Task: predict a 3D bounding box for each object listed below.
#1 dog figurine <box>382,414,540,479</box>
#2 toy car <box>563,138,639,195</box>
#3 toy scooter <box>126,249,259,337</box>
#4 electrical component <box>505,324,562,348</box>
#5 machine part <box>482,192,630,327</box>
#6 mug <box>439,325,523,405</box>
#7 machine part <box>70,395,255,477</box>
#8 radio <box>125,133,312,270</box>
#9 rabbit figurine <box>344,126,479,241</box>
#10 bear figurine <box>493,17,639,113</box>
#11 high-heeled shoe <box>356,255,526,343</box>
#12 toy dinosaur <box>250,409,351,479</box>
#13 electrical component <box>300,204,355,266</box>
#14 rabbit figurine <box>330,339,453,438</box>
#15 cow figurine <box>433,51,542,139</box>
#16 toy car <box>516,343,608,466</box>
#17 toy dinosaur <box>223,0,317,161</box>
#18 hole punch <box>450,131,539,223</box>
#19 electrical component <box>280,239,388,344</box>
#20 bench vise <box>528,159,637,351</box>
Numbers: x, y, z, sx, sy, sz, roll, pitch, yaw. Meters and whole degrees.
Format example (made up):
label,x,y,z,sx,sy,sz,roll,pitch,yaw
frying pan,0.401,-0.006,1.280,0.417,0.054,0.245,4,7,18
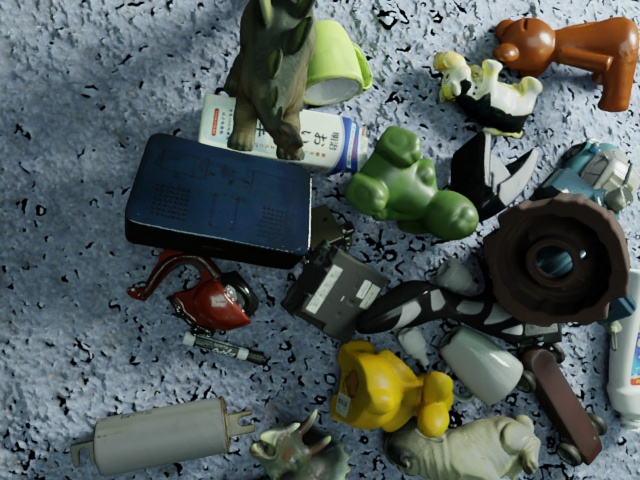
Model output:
label,x,y,z,sx,sy,sz,roll,pitch,yaw
dog figurine,0.206,0.293,0.792,0.191,0.121,0.172,33,51,9
toy car,0.419,-0.081,0.812,0.109,0.103,0.161,40,83,-6
toy scooter,-0.181,0.065,0.735,0.135,0.075,0.184,-39,92,-7
electrical component,0.345,0.122,0.829,0.119,0.048,0.074,-3,91,-7
machine part,0.299,0.025,0.684,0.056,0.179,0.179,-29,96,-51
mug,0.225,0.185,0.802,0.107,0.081,0.109,43,117,3
machine part,-0.211,0.264,0.730,0.243,0.079,0.079,-8,91,-7
radio,-0.126,-0.047,0.702,0.229,0.073,0.131,12,67,-17
rabbit figurine,0.133,-0.050,0.743,0.170,0.159,0.121,35,87,11
bear figurine,0.362,-0.269,0.808,0.196,0.131,0.120,-1,45,16
high-heeled shoe,0.174,0.120,0.746,0.249,0.086,0.145,-23,97,-16
toy dinosaur,-0.012,0.416,0.747,0.192,0.131,0.404,-23,100,-7
electrical component,-0.001,-0.004,0.780,0.102,0.045,0.078,-29,66,-10
rabbit figurine,0.121,0.211,0.757,0.173,0.162,0.122,16,75,-26
cow figurine,0.238,-0.215,0.804,0.167,0.068,0.098,19,93,-7
toy car,0.369,0.252,0.830,0.089,0.053,0.202,-35,96,-26
toy dinosaur,-0.050,-0.247,0.643,0.105,0.472,0.198,6,129,-16
hole punch,0.247,-0.080,0.776,0.092,0.142,0.115,13,77,-13
electrical component,0.028,0.077,0.756,0.134,0.058,0.115,33,93,-35
bench vise,0.362,0.025,0.748,0.240,0.223,0.129,53,41,0
